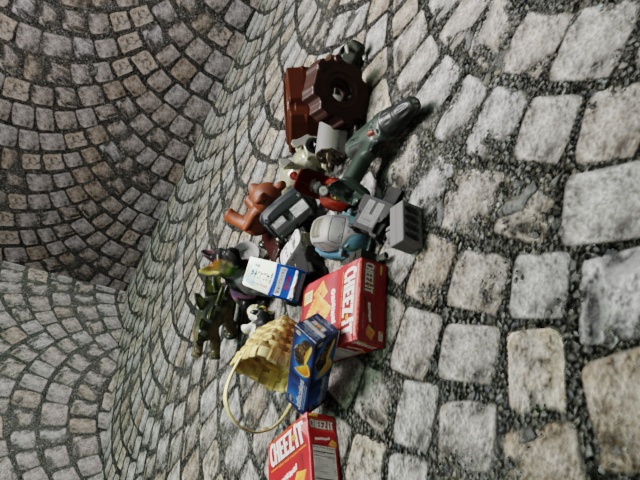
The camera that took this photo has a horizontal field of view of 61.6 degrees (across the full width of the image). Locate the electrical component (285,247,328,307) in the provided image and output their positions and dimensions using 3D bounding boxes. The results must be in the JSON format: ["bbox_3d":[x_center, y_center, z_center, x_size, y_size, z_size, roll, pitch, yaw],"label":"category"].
[{"bbox_3d":[-0.040,0.093,1.273,0.134,0.058,0.115,-58,27,24],"label":"electrical component"}]

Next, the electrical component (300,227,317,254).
[{"bbox_3d":[-0.003,-0.003,1.258,0.102,0.078,0.045,-103,21,-52],"label":"electrical component"}]

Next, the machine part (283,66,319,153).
[{"bbox_3d":[-0.054,-0.354,1.476,0.200,0.087,0.201,95,169,-52],"label":"machine part"}]

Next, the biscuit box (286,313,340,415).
[{"bbox_3d":[-0.017,0.237,1.009,0.063,0.059,0.202,34,132,34],"label":"biscuit box"}]

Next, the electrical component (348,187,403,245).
[{"bbox_3d":[0.117,-0.057,1.045,0.075,0.047,0.119,30,84,35],"label":"electrical component"}]

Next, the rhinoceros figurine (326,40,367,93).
[{"bbox_3d":[0.052,-0.454,1.449,0.190,0.073,0.112,-53,30,34],"label":"rhinoceros figurine"}]

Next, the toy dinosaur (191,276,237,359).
[{"bbox_3d":[-0.296,0.200,1.578,0.471,0.105,0.198,-80,-5,-72],"label":"toy dinosaur"}]

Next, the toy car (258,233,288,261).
[{"bbox_3d":[-0.129,0.009,1.510,0.089,0.053,0.202,-64,22,12],"label":"toy car"}]

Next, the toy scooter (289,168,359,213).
[{"bbox_3d":[0.003,-0.121,1.245,0.075,0.135,0.184,-66,27,7],"label":"toy scooter"}]

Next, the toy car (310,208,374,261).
[{"bbox_3d":[0.034,-0.014,1.132,0.162,0.103,0.109,-1,70,51],"label":"toy car"}]

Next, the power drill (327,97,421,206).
[{"bbox_3d":[0.104,-0.182,1.119,0.232,0.086,0.207,-19,46,63],"label":"power drill"}]

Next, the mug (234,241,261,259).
[{"bbox_3d":[-0.202,0.069,1.577,0.081,0.110,0.107,-53,-18,-25],"label":"mug"}]

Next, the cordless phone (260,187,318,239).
[{"bbox_3d":[-0.068,-0.065,1.409,0.146,0.089,0.184,-40,-6,5],"label":"cordless phone"}]

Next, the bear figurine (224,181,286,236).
[{"bbox_3d":[-0.170,-0.099,1.426,0.120,0.132,0.195,-41,-18,-31],"label":"bear figurine"}]

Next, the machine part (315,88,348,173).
[{"bbox_3d":[0.034,-0.278,1.361,0.079,0.079,0.243,-31,47,53],"label":"machine part"}]

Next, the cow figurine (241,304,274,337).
[{"bbox_3d":[-0.152,0.222,1.391,0.098,0.068,0.167,-46,38,32],"label":"cow figurine"}]

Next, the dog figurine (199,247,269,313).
[{"bbox_3d":[-0.234,0.104,1.463,0.191,0.219,0.108,-49,30,36],"label":"dog figurine"}]

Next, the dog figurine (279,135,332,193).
[{"bbox_3d":[-0.049,-0.183,1.455,0.172,0.121,0.190,-41,-6,-21],"label":"dog figurine"}]

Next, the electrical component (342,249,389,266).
[{"bbox_3d":[0.089,0.038,1.047,0.094,0.063,0.021,-30,46,52],"label":"electrical component"}]

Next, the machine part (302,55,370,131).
[{"bbox_3d":[0.042,-0.355,1.297,0.056,0.179,0.179,-14,61,57],"label":"machine part"}]
